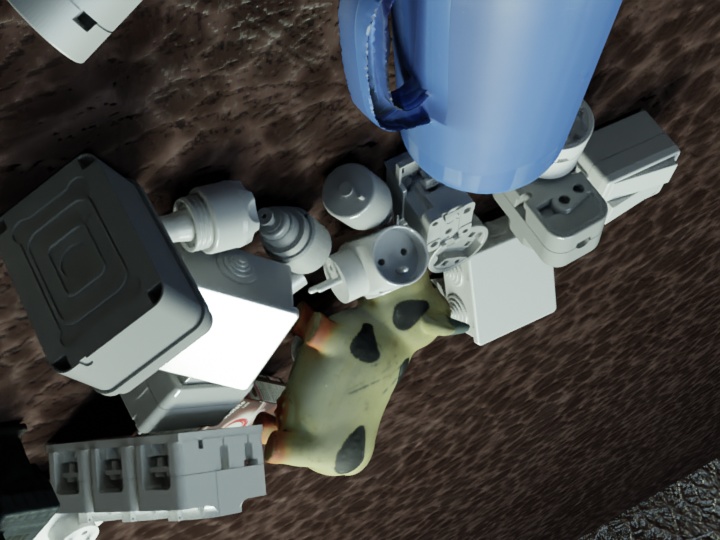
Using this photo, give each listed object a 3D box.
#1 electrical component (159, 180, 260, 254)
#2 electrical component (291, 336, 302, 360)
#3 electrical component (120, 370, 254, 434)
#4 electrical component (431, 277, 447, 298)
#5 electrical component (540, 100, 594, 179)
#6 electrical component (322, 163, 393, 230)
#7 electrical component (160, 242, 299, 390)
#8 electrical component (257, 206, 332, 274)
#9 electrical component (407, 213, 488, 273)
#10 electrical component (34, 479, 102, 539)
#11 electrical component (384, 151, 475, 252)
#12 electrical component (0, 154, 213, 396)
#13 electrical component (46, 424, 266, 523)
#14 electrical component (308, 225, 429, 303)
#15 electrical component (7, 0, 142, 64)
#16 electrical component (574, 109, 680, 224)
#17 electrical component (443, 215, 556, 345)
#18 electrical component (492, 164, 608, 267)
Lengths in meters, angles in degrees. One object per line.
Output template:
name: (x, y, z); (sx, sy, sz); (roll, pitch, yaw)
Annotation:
electrical component: (-0.098, -0.030, 0.667); (0.062, 0.043, 0.043); (-16, 149, -31)
electrical component: (-0.034, 0.078, 0.931); (0.045, 0.045, 0.055); (-29, 155, -10)
electrical component: (-0.126, 0.077, 0.800); (0.096, 0.061, 0.061); (4, 136, -52)
electrical component: (0.083, 0.023, 0.980); (0.046, 0.040, 0.040); (-7, 144, -36)
electrical component: (0.146, -0.102, 0.817); (0.055, 0.055, 0.047); (-27, 158, -13)
electrical component: (0.004, -0.048, 0.759); (0.040, 0.040, 0.078); (-39, 157, 10)
electrical component: (-0.099, 0.028, 0.726); (0.100, 0.048, 0.099); (17, 131, -23)
electrical component: (-0.049, -0.025, 0.738); (0.040, 0.040, 0.078); (-37, 155, 7)
electrical component: (0.065, -0.033, 0.850); (0.055, 0.047, 0.055); (-27, 154, -14)
electrical component: (-0.239, 0.205, 0.873); (0.044, 0.079, 0.077); (-52, 150, 18)
electrical component: (0.051, -0.052, 0.781); (0.042, 0.063, 0.081); (-28, 154, -14)
electrical component: (-0.141, 0.003, 0.594); (0.078, 0.113, 0.057); (-37, 152, 6)
electrical component: (-0.157, 0.157, 0.824); (0.150, 0.061, 0.089); (-11, 171, 36)
electrical component: (0.000, 0.000, 0.781); (0.079, 0.044, 0.077); (-25, -175, -20)
electrical component: (-0.122, -0.125, 0.460); (0.047, 0.055, 0.055); (-41, 154, 6)
electrical component: (0.218, -0.084, 0.924); (0.096, 0.061, 0.061); (-24, 153, -20)
electrical component: (0.120, 0.005, 0.941); (0.100, 0.048, 0.099); (-22, 119, -24)
electrical component: (0.149, -0.053, 0.856); (0.054, 0.095, 0.059); (-28, 154, -11)
